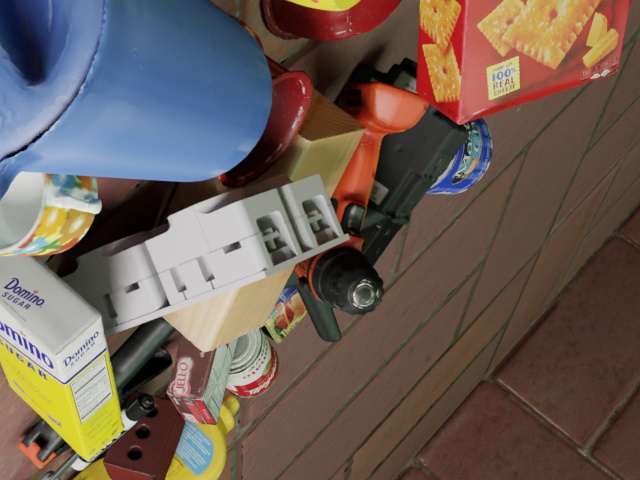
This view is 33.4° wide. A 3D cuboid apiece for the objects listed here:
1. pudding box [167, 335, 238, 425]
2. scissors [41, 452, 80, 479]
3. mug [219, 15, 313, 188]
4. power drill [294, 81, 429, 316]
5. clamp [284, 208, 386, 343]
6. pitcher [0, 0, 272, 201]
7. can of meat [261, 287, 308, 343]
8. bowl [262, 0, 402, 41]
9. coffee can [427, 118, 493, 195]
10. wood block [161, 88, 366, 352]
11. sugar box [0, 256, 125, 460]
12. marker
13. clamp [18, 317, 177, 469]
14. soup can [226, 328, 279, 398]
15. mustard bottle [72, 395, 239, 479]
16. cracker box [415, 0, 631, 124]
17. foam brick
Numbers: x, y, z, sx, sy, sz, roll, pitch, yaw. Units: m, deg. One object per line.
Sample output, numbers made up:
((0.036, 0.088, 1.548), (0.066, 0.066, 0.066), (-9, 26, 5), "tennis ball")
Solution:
((-0.106, 0.107, 0.996), (0.090, 0.039, 0.113), (84, 18, -65), "pudding box")
((-0.238, 0.219, 0.947), (0.202, 0.016, 0.096), (-42, 168, 3), "scissors")
((-0.064, -0.103, 0.716), (0.093, 0.081, 0.117), (-42, 159, -29), "mug")
((0.032, -0.036, 0.890), (0.184, 0.057, 0.188), (-149, -104, -73), "power drill")
((-0.007, 0.001, 1.016), (0.209, 0.036, 0.164), (30, 89, -49), "clamp")
((-0.112, -0.103, 0.555), (0.149, 0.145, 0.242), (-44, 167, 12), "pitcher")
((-0.039, 0.053, 1.104), (0.084, 0.057, 0.102), (-47, 161, -10), "can of meat")
((0.030, -0.207, 0.792), (0.162, 0.055, 0.162), (-44, 160, -21), "bowl")
((0.113, -0.099, 1.111), (0.103, 0.103, 0.140), (-58, 161, 15), "coffee can")
((-0.059, -0.023, 0.861), (0.090, 0.090, 0.206), (-21, 144, -56), "wood block")
((-0.187, 0.080, 0.739), (0.048, 0.093, 0.176), (-44, 159, -24), "sugar box")
((-0.188, 0.173, 0.965), (0.121, 0.020, 0.020), (-41, 169, 31), "marker")
((-0.185, 0.131, 0.928), (0.171, 0.039, 0.120), (-42, 162, -18), "clamp")
((-0.083, 0.118, 1.098), (0.068, 0.068, 0.102), (-49, 160, -12), "soup can")
((-0.152, 0.221, 1.076), (0.191, 0.096, 0.058), (-40, 157, -34), "mustard bottle")
((0.159, -0.209, 0.795), (0.164, 0.072, 0.214), (-19, 131, -23), "cracker box")
((-0.165, 0.191, 1.014), (0.051, 0.053, 0.078), (92, 13, -59), "foam brick")
